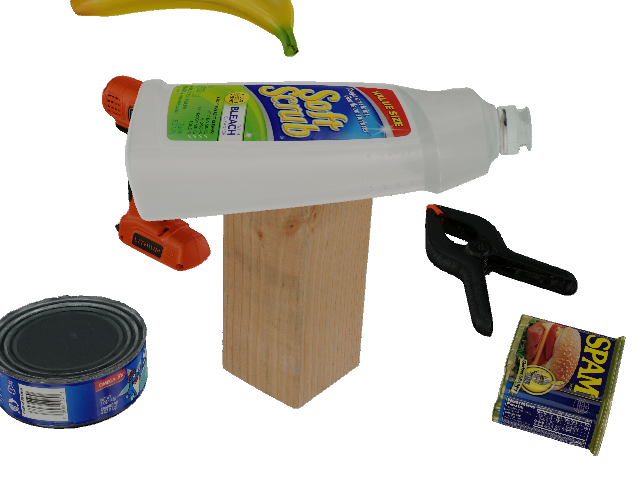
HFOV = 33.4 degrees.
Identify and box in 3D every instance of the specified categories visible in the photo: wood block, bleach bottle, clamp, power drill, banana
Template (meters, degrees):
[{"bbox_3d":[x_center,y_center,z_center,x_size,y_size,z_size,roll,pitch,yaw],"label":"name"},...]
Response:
[{"bbox_3d":[-0.021,0.021,0.886,0.090,0.206,0.090,24,36,33],"label":"wood block"},{"bbox_3d":[0.007,-0.067,0.688,0.251,0.068,0.102,-4,40,5],"label":"bleach bottle"},{"bbox_3d":[0.169,0.019,1.060,0.120,0.039,0.171,-12,46,-23],"label":"clamp"},{"bbox_3d":[-0.151,-0.065,1.113,0.185,0.188,0.057,26,35,30],"label":"power drill"},{"bbox_3d":[-0.102,-0.195,0.855,0.198,0.069,0.037,12,-41,15],"label":"banana"}]

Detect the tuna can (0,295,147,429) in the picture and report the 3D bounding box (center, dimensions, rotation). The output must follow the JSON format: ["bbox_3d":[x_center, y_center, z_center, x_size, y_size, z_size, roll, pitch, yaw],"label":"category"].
[{"bbox_3d":[-0.138,0.066,0.589,0.086,0.034,0.086,1,28,-1],"label":"tuna can"}]

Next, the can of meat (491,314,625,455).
[{"bbox_3d":[0.188,0.110,0.842,0.084,0.057,0.102,14,40,15],"label":"can of meat"}]
